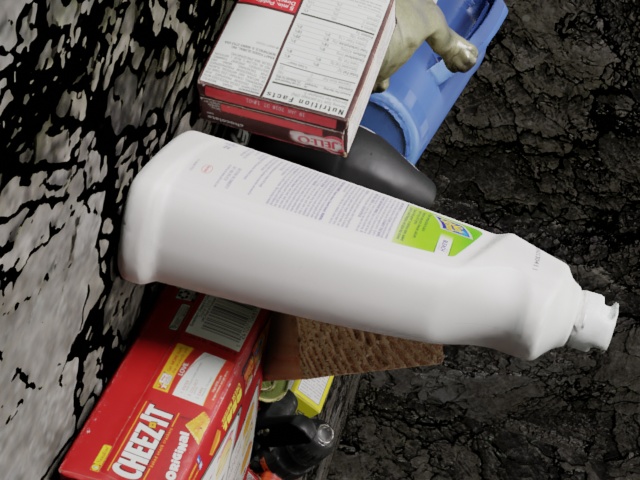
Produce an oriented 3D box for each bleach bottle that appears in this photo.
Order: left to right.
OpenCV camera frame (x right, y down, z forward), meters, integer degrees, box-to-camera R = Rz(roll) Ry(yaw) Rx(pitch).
[{"bbox_3d":[0.029,0.013,0.560,0.102,0.251,0.068,-59,165,-61],"label":"bleach bottle"}]

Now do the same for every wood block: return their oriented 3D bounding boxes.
[{"bbox_3d":[0.000,0.047,0.724,0.206,0.090,0.090,153,-69,-73],"label":"wood block"}]

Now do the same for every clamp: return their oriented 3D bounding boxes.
[{"bbox_3d":[-0.069,0.192,0.984,0.164,0.036,0.210,-42,-172,5],"label":"clamp"}]

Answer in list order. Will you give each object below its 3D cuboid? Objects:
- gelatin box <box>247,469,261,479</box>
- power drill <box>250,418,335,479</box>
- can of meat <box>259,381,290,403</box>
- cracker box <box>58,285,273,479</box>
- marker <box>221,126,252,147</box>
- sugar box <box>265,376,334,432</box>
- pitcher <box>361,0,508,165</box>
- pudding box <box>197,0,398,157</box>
[{"bbox_3d":[-0.093,0.225,0.851,0.089,0.030,0.073,-13,128,-39],"label":"gelatin box"},{"bbox_3d":[-0.064,0.264,1.009,0.185,0.057,0.187,-41,-164,49],"label":"power drill"},{"bbox_3d":[-0.042,0.087,0.991,0.084,0.057,0.102,-58,165,-74],"label":"can of meat"},{"bbox_3d":[-0.095,0.148,0.663,0.164,0.072,0.214,-65,170,-45],"label":"cracker box"},{"bbox_3d":[-0.056,-0.058,0.678,0.020,0.020,0.121,48,59,-82],"label":"marker"},{"bbox_3d":[-0.014,0.132,1.214,0.094,0.048,0.176,-34,-159,44],"label":"sugar box"},{"bbox_3d":[0.084,-0.161,1.046,0.242,0.145,0.149,-60,166,-50],"label":"pitcher"},{"bbox_3d":[-0.011,-0.109,0.619,0.039,0.090,0.113,93,15,-60],"label":"pudding box"}]
